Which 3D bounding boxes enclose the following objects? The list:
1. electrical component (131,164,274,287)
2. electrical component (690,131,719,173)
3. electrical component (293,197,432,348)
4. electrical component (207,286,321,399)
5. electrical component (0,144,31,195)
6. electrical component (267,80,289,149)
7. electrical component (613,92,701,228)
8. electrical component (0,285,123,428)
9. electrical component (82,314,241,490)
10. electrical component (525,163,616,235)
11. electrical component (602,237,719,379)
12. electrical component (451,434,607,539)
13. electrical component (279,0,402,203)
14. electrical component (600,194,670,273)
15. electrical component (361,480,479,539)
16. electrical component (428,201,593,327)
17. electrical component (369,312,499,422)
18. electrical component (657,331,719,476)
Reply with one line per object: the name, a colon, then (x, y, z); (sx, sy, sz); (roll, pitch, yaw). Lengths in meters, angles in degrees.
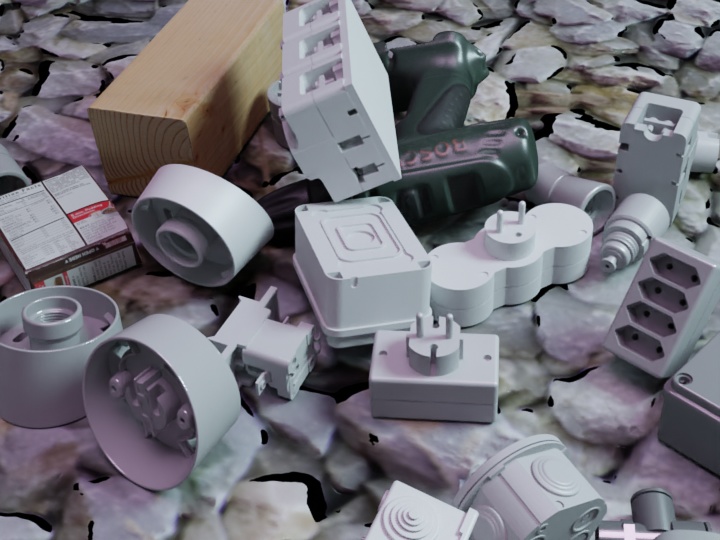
electrical component: (-0.119, -0.036, 0.809); (0.099, 0.099, 0.064); (17, 52, 22)
electrical component: (0.270, -0.099, 0.891); (0.046, 0.040, 0.040); (6, 42, 3)
electrical component: (0.000, 0.000, 0.768); (0.078, 0.057, 0.113); (-7, 32, -14)
electrical component: (-0.065, 0.055, 0.739); (0.064, 0.042, 0.081); (17, 46, 17)
electrical component: (-0.306, -0.072, 0.894); (0.055, 0.055, 0.047); (-29, 50, -26)
electrical component: (-0.053, -0.139, 0.955); (0.055, 0.047, 0.055); (-2, 41, 2)
electrical component: (0.232, -0.088, 0.842); (0.050, 0.089, 0.055); (16, 45, 22)
electrical component: (-0.213, 0.055, 0.751); (0.099, 0.064, 0.099); (2, 28, -1)
electrical component: (-0.126, 0.080, 0.676); (0.099, 0.099, 0.064); (22, 41, 27)
electrical component: (0.163, -0.059, 0.853); (0.044, 0.044, 0.065); (-30, 43, -27)
electrical component: (0.215, 0.027, 0.732); (0.047, 0.083, 0.076); (30, 13, 33)
electrical component: (0.094, 0.136, 0.606); (0.080, 0.080, 0.051); (-23, 50, -21)
electrical component: (-0.019, -0.133, 0.815); (0.062, 0.089, 0.150); (-20, 38, 13)
electrical component: (0.203, -0.025, 0.810); (0.040, 0.040, 0.078); (22, 47, 27)
electrical component: (0.016, 0.170, 0.559); (0.048, 0.099, 0.099); (24, 47, 11)
electrical component: (0.109, -0.018, 0.783); (0.138, 0.073, 0.052); (-22, 44, -20)
electrical component: (0.049, 0.056, 0.702); (0.083, 0.075, 0.047); (2, 41, 7)
electrical component: (0.261, 0.085, 0.668); (0.109, 0.056, 0.109); (-35, 50, -30)
